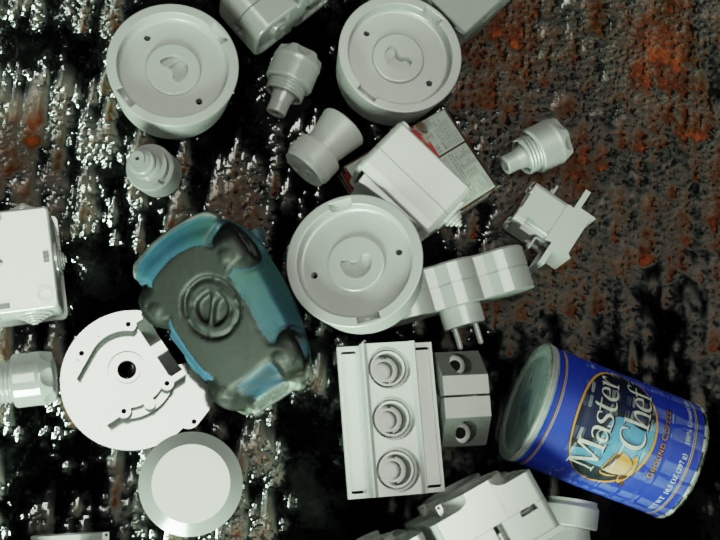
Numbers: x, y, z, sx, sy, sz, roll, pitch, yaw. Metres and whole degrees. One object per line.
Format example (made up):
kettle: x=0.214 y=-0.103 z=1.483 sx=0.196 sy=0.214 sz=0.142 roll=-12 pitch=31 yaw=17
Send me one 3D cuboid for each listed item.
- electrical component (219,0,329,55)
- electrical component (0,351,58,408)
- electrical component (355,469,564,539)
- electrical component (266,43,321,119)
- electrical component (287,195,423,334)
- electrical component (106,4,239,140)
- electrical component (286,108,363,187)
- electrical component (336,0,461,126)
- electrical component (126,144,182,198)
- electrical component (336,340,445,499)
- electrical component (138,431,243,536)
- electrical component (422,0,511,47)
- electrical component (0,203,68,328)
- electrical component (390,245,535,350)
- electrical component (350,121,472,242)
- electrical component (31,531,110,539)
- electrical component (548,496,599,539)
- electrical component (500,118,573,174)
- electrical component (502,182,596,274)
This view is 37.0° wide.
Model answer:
electrical component: x=-0.076 y=-0.245 z=0.951 sx=0.095 sy=0.053 sz=0.059 roll=-41 pitch=87 yaw=-15
electrical component: x=-0.272 y=0.088 z=0.851 sx=0.062 sy=0.043 sz=0.043 roll=-6 pitch=79 yaw=-10
electrical component: x=0.052 y=0.222 z=0.846 sx=0.186 sy=0.105 sz=0.060 roll=-27 pitch=83 yaw=-14
electrical component: x=-0.063 y=-0.164 z=0.941 sx=0.043 sy=0.043 sz=0.062 roll=23 pitch=77 yaw=-4
electrical component: x=0.000 y=0.000 z=0.865 sx=0.108 sy=0.060 sz=0.108 roll=-2 pitch=74 yaw=9
electrical component: x=-0.159 y=-0.163 z=0.915 sx=0.108 sy=0.060 sz=0.108 roll=2 pitch=78 yaw=-9
electrical component: x=-0.031 y=-0.106 z=0.933 sx=0.045 sy=0.045 sz=0.055 roll=41 pitch=75 yaw=1
electrical component: x=0.030 y=-0.180 z=0.951 sx=0.108 sy=0.060 sz=0.108 roll=2 pitch=78 yaw=-10
electrical component: x=-0.174 y=-0.085 z=0.890 sx=0.040 sy=0.078 sz=0.040 roll=0 pitch=84 yaw=4
electrical component: x=0.022 y=0.124 z=0.884 sx=0.079 sy=0.063 sz=0.121 roll=-3 pitch=78 yaw=-10
electrical component: x=-0.134 y=0.170 z=0.853 sx=0.080 sy=0.051 sz=0.080 roll=2 pitch=78 yaw=-9
electrical component: x=0.064 y=-0.283 z=0.979 sx=0.150 sy=0.061 sz=0.089 roll=45 pitch=75 yaw=2
electrical component: x=-0.287 y=-0.001 z=0.864 sx=0.100 sy=0.048 sz=0.099 roll=-7 pitch=79 yaw=-11
electrical component: x=0.085 y=0.031 z=0.920 sx=0.138 sy=0.052 sz=0.073 roll=-14 pitch=81 yaw=-12
electrical component: x=0.043 y=-0.063 z=0.888 sx=0.096 sy=0.061 sz=0.061 roll=44 pitch=78 yaw=1
electrical component: x=-0.225 y=0.231 z=0.824 sx=0.089 sy=0.050 sz=0.055 roll=-1 pitch=79 yaw=-10
electrical component: x=0.175 y=0.220 z=0.899 sx=0.045 sy=0.045 sz=0.055 roll=11 pitch=76 yaw=-7
electrical component: x=0.156 y=-0.107 z=0.967 sx=0.062 sy=0.043 sz=0.043 roll=-27 pitch=84 yaw=-13
electrical component: x=0.165 y=-0.040 z=0.956 sx=0.064 sy=0.042 sz=0.081 roll=34 pitch=74 yaw=2
